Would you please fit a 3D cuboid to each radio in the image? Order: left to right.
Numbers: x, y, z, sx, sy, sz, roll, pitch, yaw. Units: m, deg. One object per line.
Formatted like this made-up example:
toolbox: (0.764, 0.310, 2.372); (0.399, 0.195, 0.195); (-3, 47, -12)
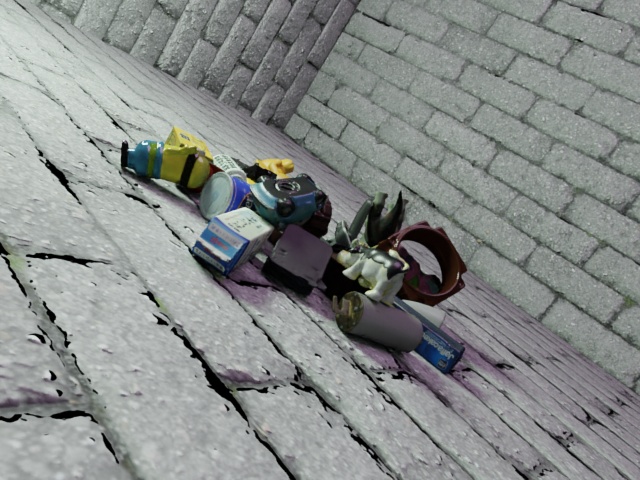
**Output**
radio: (0.068, 0.083, 1.211); (0.131, 0.073, 0.229); (40, 15, 32)

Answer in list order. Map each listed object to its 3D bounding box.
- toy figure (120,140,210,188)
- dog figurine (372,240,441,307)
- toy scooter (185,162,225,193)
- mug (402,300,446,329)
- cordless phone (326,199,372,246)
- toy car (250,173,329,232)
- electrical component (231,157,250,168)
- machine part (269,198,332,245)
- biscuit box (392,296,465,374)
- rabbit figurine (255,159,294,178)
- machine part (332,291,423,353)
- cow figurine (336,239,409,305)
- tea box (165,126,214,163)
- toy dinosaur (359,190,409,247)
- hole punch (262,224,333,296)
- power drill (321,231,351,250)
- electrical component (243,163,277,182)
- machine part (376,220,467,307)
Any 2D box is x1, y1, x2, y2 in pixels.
toy figure: (-0.320, -0.158, 1.114); (0.180, 0.089, 0.082); (4, 9, -18)
dog figurine: (0.211, 0.108, 1.409); (0.219, 0.191, 0.108); (61, -20, 16)
toy scooter: (-0.271, -0.147, 1.263); (0.135, 0.075, 0.184); (28, 8, -21)
mug: (0.226, 0.178, 1.234); (0.107, 0.080, 0.109); (26, 9, 11)
cordless phone: (0.093, -0.042, 1.511); (0.089, 0.184, 0.146); (28, 12, -3)
toy car: (-0.068, -0.072, 1.108); (0.161, 0.102, 0.109); (-13, 46, -35)
electrical component: (-0.232, -0.190, 1.576); (0.134, 0.058, 0.115); (35, 14, 14)
machine part: (-0.052, -0.049, 1.214); (0.056, 0.179, 0.180); (20, 17, -41)
biscuit box: (0.211, 0.198, 1.152); (0.203, 0.059, 0.062); (37, 12, 21)
rabbit figurine: (-0.142, -0.196, 1.677); (0.162, 0.121, 0.173); (19, 18, -33)
machine part: (0.115, 0.158, 1.025); (0.243, 0.079, 0.079); (25, 14, -35)
cow figurine: (0.098, 0.045, 1.042); (0.068, 0.098, 0.168); (23, 13, -41)
tea box: (-0.347, -0.229, 1.407); (0.098, 0.068, 0.170); (26, 14, -31)
toy dinosaur: (0.179, -0.029, 1.549); (0.131, 0.192, 0.404); (7, -4, 5)
hole punch: (-0.051, 0.050, 1.055); (0.142, 0.092, 0.116); (34, 44, -7)
power drill: (-0.003, -0.004, 1.367); (0.232, 0.086, 0.207); (16, 24, -49)
electrical component: (-0.156, -0.163, 1.501); (0.119, 0.048, 0.075); (28, -24, -33)
machine part: (0.250, 0.066, 1.332); (0.201, 0.087, 0.201); (-23, 78, -26)
